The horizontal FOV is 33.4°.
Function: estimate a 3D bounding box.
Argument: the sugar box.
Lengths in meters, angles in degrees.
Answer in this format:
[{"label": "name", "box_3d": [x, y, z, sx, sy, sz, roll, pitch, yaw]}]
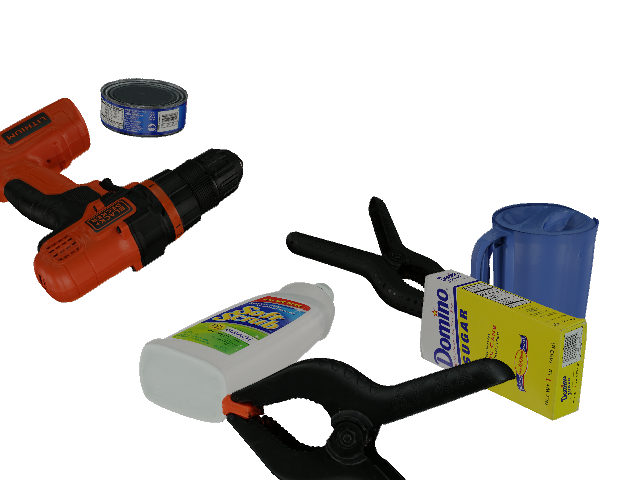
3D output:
[{"label": "sugar box", "box_3d": [0.172, 0.097, 1.034, 0.048, 0.093, 0.177, -12, 22, -40]}]

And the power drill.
[{"label": "power drill", "box_3d": [-0.179, -0.048, 0.861, 0.184, 0.057, 0.188, -34, 47, -24]}]

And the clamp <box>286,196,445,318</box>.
[{"label": "clamp", "box_3d": [0.072, 0.031, 1.232, 0.164, 0.036, 0.210, -18, 50, -38]}]

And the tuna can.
[{"label": "tuna can", "box_3d": [-0.176, -0.132, 1.062, 0.086, 0.034, 0.086, 6, 25, -3]}]

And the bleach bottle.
[{"label": "bleach bottle", "box_3d": [-0.065, 0.095, 1.069, 0.103, 0.068, 0.250, 15, 24, 25]}]

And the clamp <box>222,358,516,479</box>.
[{"label": "clamp", "box_3d": [0.025, 0.124, 0.619, 0.172, 0.120, 0.039, 2, -10, 21]}]

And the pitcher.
[{"label": "pitcher", "box_3d": [0.277, 0.081, 1.389, 0.149, 0.243, 0.144, 5, 20, 16]}]
